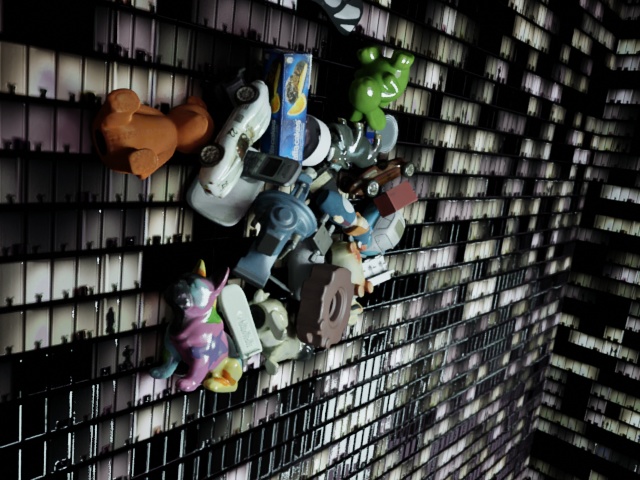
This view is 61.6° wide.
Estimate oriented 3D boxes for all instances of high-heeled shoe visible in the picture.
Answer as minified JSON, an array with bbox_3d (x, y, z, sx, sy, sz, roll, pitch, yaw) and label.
[{"bbox_3d":[-0.021,-0.437,0.994,0.249,0.086,0.145,-16,147,-26],"label":"high-heeled shoe"}]

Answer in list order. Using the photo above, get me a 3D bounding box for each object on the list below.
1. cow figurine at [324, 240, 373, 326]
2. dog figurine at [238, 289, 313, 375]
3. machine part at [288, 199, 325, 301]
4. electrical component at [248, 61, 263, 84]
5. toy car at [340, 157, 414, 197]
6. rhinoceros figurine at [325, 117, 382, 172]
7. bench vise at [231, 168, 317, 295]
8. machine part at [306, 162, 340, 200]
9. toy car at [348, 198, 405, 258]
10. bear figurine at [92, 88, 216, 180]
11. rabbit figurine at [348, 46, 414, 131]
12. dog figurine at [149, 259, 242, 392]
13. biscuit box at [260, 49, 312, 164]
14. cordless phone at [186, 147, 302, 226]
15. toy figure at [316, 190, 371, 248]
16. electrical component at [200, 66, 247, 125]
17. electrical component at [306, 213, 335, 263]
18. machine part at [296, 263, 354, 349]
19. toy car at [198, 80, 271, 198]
[{"bbox_3d":[0.050,0.099,1.205,0.085,0.127,0.194,-15,99,-52],"label":"cow figurine"},{"bbox_3d":[-0.079,0.176,1.104,0.190,0.121,0.172,-11,115,-61],"label":"dog figurine"},{"bbox_3d":[-0.029,0.036,1.112,0.079,0.079,0.243,-17,116,-45],"label":"machine part"},{"bbox_3d":[-0.090,-0.269,0.971,0.102,0.045,0.078,7,77,-51],"label":"electrical component"},{"bbox_3d":[0.130,-0.147,1.223,0.202,0.089,0.053,-27,122,-39],"label":"toy car"},{"bbox_3d":[0.052,-0.199,1.137,0.190,0.073,0.112,3,109,-50],"label":"rhinoceros figurine"},{"bbox_3d":[-0.068,-0.032,0.988,0.223,0.129,0.240,106,9,-57],"label":"bench vise"},{"bbox_3d":[0.013,-0.100,1.133,0.084,0.039,0.138,-46,140,-2],"label":"machine part"},{"bbox_3d":[0.148,-0.028,1.273,0.161,0.103,0.109,-53,136,-20],"label":"toy car"},{"bbox_3d":[-0.223,-0.159,0.792,0.196,0.132,0.120,-18,99,-37],"label":"bear figurine"},{"bbox_3d":[0.103,-0.313,1.119,0.170,0.121,0.159,-48,157,-47],"label":"rabbit figurine"},{"bbox_3d":[-0.198,0.149,0.940,0.191,0.109,0.219,19,85,-49],"label":"dog figurine"},{"bbox_3d":[-0.062,-0.221,0.929,0.059,0.063,0.202,-16,121,-39],"label":"biscuit box"},{"bbox_3d":[-0.119,-0.085,0.887,0.088,0.184,0.146,47,67,-45],"label":"cordless phone"},{"bbox_3d":[0.057,-0.042,1.116,0.154,0.058,0.064,39,58,-29],"label":"toy figure"},{"bbox_3d":[-0.143,-0.228,0.918,0.075,0.048,0.119,-47,133,-27],"label":"electrical component"},{"bbox_3d":[-0.002,-0.003,1.049,0.094,0.021,0.063,-58,141,-26],"label":"electrical component"},{"bbox_3d":[0.015,0.131,1.085,0.179,0.056,0.179,-33,127,-58],"label":"machine part"},{"bbox_3d":[-0.130,-0.162,0.851,0.073,0.056,0.201,79,36,-69],"label":"toy car"}]
